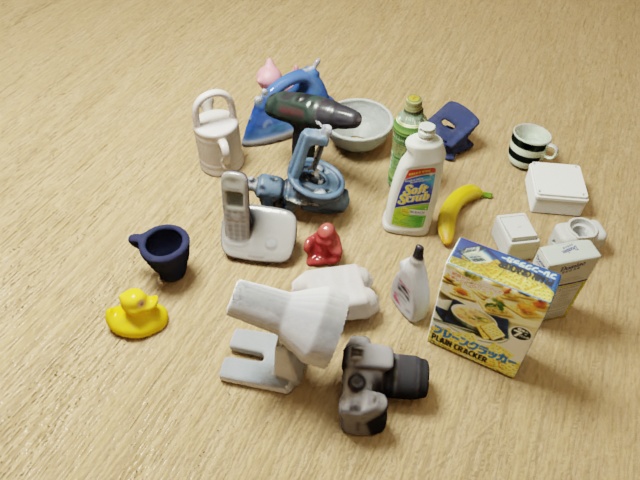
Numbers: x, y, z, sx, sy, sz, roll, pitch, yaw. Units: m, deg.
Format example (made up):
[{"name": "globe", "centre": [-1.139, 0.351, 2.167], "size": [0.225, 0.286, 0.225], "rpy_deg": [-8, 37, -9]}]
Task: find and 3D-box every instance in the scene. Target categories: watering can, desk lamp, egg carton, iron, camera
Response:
[{"name": "watering can", "centre": [-0.230, -0.247, 1.251], "size": [0.101, 0.194, 0.172], "rpy_deg": [-35, 57, -28]}, {"name": "desk lamp", "centre": [-0.059, 0.147, 0.882], "size": [0.203, 0.214, 0.118], "rpy_deg": [8, 48, 7]}, {"name": "egg carton", "centre": [0.027, 0.101, 1.022], "size": [0.150, 0.069, 0.107], "rpy_deg": [-8, 48, -8]}, {"name": "iron", "centre": [-0.086, -0.331, 1.365], "size": [0.259, 0.141, 0.118], "rpy_deg": [-34, 56, -27]}, {"name": "camera", "centre": [0.101, 0.221, 0.893], "size": [0.136, 0.101, 0.143], "rpy_deg": [4, 48, 4]}]

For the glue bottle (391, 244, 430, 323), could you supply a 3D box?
[{"name": "glue bottle", "centre": [0.160, 0.066, 0.984], "size": [0.037, 0.173, 0.078], "rpy_deg": [-26, 53, -22]}]

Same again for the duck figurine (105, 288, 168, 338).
[{"name": "duck figurine", "centre": [-0.322, 0.119, 0.992], "size": [0.104, 0.086, 0.077], "rpy_deg": [-4, 48, -4]}]

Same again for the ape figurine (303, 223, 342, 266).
[{"name": "ape figurine", "centre": [0.010, 0.004, 1.095], "size": [0.077, 0.092, 0.076], "rpy_deg": [32, 55, 26]}]

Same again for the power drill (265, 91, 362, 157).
[{"name": "power drill", "centre": [-0.013, -0.220, 1.219], "size": [0.229, 0.208, 0.076], "rpy_deg": [26, 53, 22]}]

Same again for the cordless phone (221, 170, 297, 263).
[{"name": "cordless phone", "centre": [-0.118, -0.047, 1.076], "size": [0.147, 0.185, 0.094], "rpy_deg": [5, 48, 4]}]

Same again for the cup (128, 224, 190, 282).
[{"name": "cup", "centre": [-0.294, 0.031, 1.066], "size": [0.117, 0.095, 0.092], "rpy_deg": [10, 48, 9]}]

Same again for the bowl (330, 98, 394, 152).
[{"name": "bowl", "centre": [0.088, -0.258, 1.345], "size": [0.167, 0.075, 0.167], "rpy_deg": [0, 48, 0]}]

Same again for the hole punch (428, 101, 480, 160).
[{"name": "hole punch", "centre": [0.303, -0.257, 1.334], "size": [0.101, 0.091, 0.108], "rpy_deg": [-28, 53, -23]}]

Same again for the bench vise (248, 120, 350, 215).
[{"name": "bench vise", "centre": [-0.041, -0.125, 1.125], "size": [0.208, 0.220, 0.121], "rpy_deg": [-17, 50, -15]}]

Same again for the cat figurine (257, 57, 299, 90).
[{"name": "cat figurine", "centre": [-0.107, -0.405, 1.448], "size": [0.128, 0.118, 0.067], "rpy_deg": [-22, 51, -19]}]
